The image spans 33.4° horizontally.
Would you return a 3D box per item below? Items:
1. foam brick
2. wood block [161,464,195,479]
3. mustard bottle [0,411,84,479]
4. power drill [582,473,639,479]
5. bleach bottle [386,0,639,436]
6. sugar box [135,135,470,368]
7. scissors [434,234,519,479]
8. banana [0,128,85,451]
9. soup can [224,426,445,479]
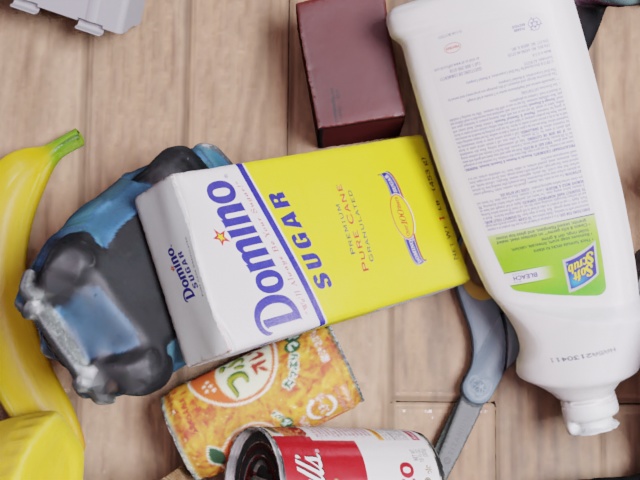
[{"bbox_3d":[0.017,-0.100,0.626,0.053,0.051,0.078,-9,84,0],"label":"foam brick"},{"bbox_3d":[-0.129,0.224,0.573,0.206,0.091,0.090,-40,86,-4],"label":"wood block"},{"bbox_3d":[-0.228,0.149,0.577,0.192,0.096,0.058,-13,127,17],"label":"mustard bottle"},{"bbox_3d":[0.177,0.189,0.594,0.187,0.057,0.184,-19,80,-5],"label":"power drill"},{"bbox_3d":[0.115,-0.015,0.588,0.103,0.068,0.251,-12,94,23],"label":"bleach bottle"},{"bbox_3d":[-0.004,0.001,0.571,0.175,0.048,0.093,-14,83,-42],"label":"sugar box"},{"bbox_3d":[0.083,0.068,0.626,0.096,0.016,0.201,42,86,6],"label":"scissors"},{"bbox_3d":[-0.173,0.031,0.620,0.069,0.037,0.198,-2,84,1],"label":"banana"},{"bbox_3d":[0.008,0.135,0.574,0.102,0.069,0.068,6,83,-29],"label":"soup can"}]
